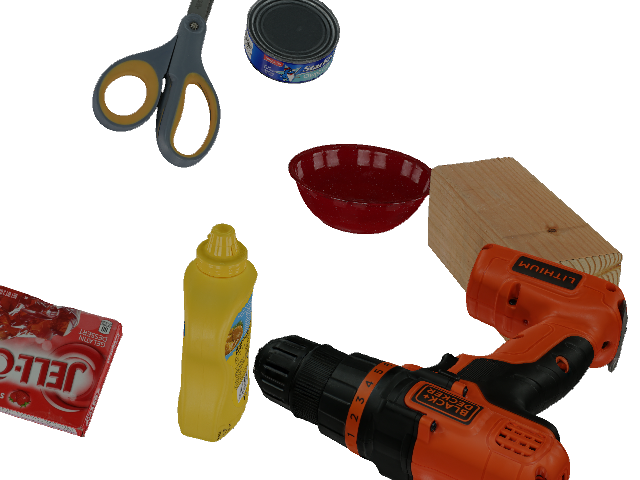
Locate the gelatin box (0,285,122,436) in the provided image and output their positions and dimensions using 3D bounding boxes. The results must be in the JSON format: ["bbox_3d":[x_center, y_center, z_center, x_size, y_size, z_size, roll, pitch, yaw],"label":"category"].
[{"bbox_3d":[-0.179,0.075,0.672,0.089,0.073,0.030,18,-21,-2],"label":"gelatin box"}]

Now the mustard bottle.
[{"bbox_3d":[-0.085,0.069,0.889,0.058,0.192,0.096,13,35,8],"label":"mustard bottle"}]

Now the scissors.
[{"bbox_3d":[-0.109,-0.145,0.750,0.096,0.202,0.016,6,-24,-20],"label":"scissors"}]

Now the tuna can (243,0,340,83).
[{"bbox_3d":[-0.027,-0.186,0.979,0.086,0.086,0.034,0,-31,-12],"label":"tuna can"}]

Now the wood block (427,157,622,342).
[{"bbox_3d":[0.178,0.007,0.974,0.090,0.090,0.206,-8,29,-14],"label":"wood block"}]

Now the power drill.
[{"bbox_3d":[0.080,0.069,0.614,0.185,0.057,0.187,22,37,28],"label":"power drill"}]

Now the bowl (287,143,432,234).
[{"bbox_3d":[0.043,-0.051,1.161,0.162,0.055,0.162,5,26,-2],"label":"bowl"}]
